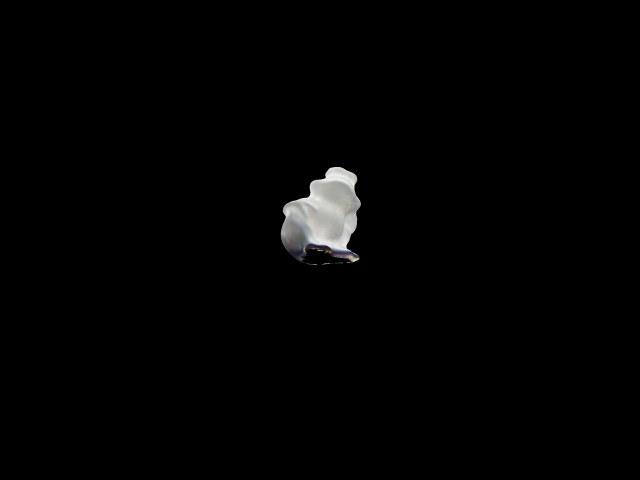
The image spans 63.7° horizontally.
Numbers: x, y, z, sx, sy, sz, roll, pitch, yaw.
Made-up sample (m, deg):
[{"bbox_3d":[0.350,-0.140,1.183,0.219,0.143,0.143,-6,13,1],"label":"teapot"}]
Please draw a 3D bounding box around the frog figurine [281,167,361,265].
[{"bbox_3d":[0.003,-0.043,0.850,0.137,0.162,0.121,10,-21,-26],"label":"frog figurine"}]
